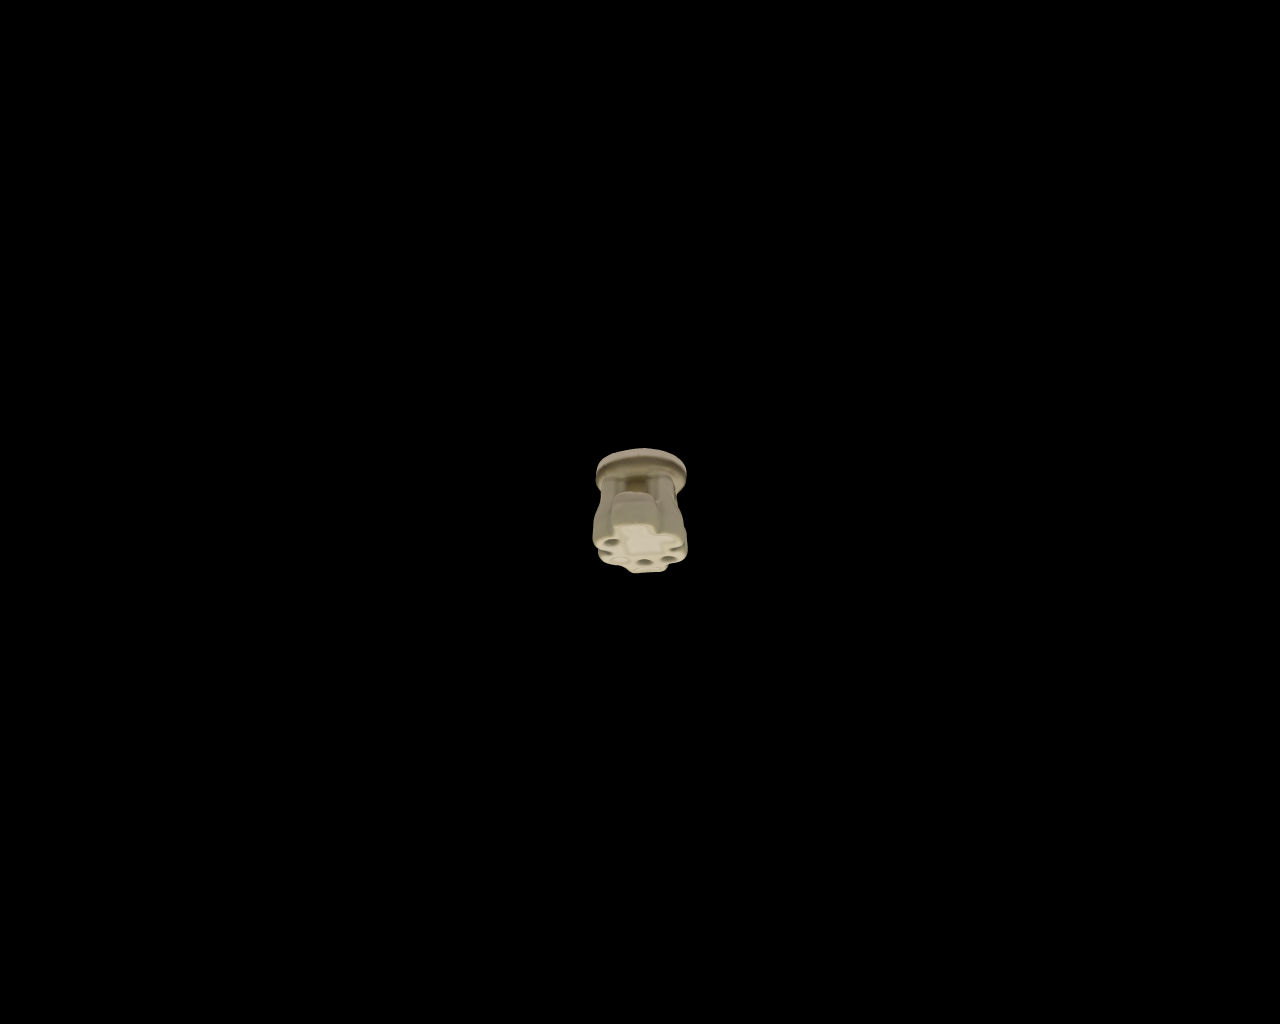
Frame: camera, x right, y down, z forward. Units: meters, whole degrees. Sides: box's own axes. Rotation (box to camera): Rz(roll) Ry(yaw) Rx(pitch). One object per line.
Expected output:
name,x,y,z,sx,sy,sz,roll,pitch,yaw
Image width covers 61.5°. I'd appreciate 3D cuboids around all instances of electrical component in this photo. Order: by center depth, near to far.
electrical component,0.001,-0.003,0.650,0.058,0.057,0.078,-3,-26,7
